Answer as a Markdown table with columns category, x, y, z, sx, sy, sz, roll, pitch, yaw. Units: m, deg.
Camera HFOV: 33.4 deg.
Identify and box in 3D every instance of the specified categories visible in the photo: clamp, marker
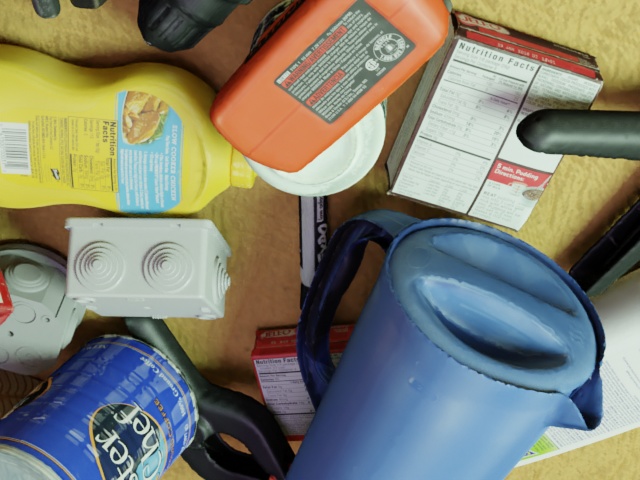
| category | x | y | z | sx | sy | sz | roll | pitch | yaw |
| --- | --- | --- | --- | --- | --- | --- | --- | --- | --- |
| clamp | -0.086 | 0.118 | 0.750 | 0.171 | 0.039 | 0.120 | 24 | 128 | 4 |
| clamp | 0.221 | -0.043 | 0.614 | 0.210 | 0.036 | 0.164 | -18 | 140 | 3 |
| marker | -0.004 | 0.001 | 0.686 | 0.020 | 0.020 | 0.121 | 2 | 126 | 3 |

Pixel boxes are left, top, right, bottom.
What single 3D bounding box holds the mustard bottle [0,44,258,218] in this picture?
| category | x | y | z | sx | sy | sz | roll | pitch | yaw |
| --- | --- | --- | --- | --- | --- | --- | --- | --- | --- |
| mustard bottle | -0.112 | -0.059 | 0.629 | 0.191 | 0.058 | 0.096 | 6 | 121 | 0 |

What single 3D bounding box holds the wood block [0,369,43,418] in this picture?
| category | x | y | z | sx | sy | sz | roll | pitch | yaw |
| --- | --- | --- | --- | --- | --- | --- | --- | --- | --- |
| wood block | -0.269 | 0.196 | 0.804 | 0.090 | 0.090 | 0.206 | 20 | 124 | -10 |

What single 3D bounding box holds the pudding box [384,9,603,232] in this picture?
| category | x | y | z | sx | sy | sz | roll | pitch | yaw |
| --- | --- | --- | --- | --- | --- | --- | --- | --- | --- |
| pudding box | 0.098 | -0.066 | 0.619 | 0.090 | 0.039 | 0.114 | 17 | 123 | -8 |

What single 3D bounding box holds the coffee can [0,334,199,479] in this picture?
| category | x | y | z | sx | sy | sz | roll | pitch | yaw |
| --- | --- | --- | --- | --- | --- | --- | --- | --- | --- |
| coffee can | -0.155 | 0.138 | 0.683 | 0.103 | 0.140 | 0.103 | 10 | 117 | 20 |

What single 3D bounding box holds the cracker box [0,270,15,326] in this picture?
| category | x | y | z | sx | sy | sz | roll | pitch | yaw |
| --- | --- | --- | --- | --- | --- | --- | --- | --- | --- |
| cracker box | -0.314 | 0.073 | 0.642 | 0.163 | 0.072 | 0.214 | 11 | 133 | -49 |

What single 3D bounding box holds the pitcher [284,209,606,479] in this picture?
| category | x | y | z | sx | sy | sz | roll | pitch | yaw |
| --- | --- | --- | --- | --- | --- | --- | --- | --- | --- |
| pitcher | 0.051 | 0.107 | 0.657 | 0.145 | 0.149 | 0.243 | 15 | 128 | -14 |

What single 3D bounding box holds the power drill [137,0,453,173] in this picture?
| category | x | y | z | sx | sy | sz | roll | pitch | yaw |
| --- | --- | --- | --- | --- | --- | --- | --- | --- | --- |
| power drill | -0.021 | -0.119 | 0.502 | 0.057 | 0.187 | 0.185 | 29 | 121 | -34 |

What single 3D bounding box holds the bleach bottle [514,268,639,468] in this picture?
| category | x | y | z | sx | sy | sz | roll | pitch | yaw |
| --- | --- | --- | --- | --- | --- | --- | --- | --- | --- |
| bleach bottle | 0.147 | 0.100 | 0.720 | 0.251 | 0.068 | 0.102 | -28 | 118 | 25 |

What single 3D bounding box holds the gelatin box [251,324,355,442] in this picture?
| category | x | y | z | sx | sy | sz | roll | pitch | yaw |
| --- | --- | --- | --- | --- | --- | --- | --- | --- | --- |
| gelatin box | -0.004 | 0.101 | 0.751 | 0.073 | 0.030 | 0.089 | -5 | 125 | 10 |
